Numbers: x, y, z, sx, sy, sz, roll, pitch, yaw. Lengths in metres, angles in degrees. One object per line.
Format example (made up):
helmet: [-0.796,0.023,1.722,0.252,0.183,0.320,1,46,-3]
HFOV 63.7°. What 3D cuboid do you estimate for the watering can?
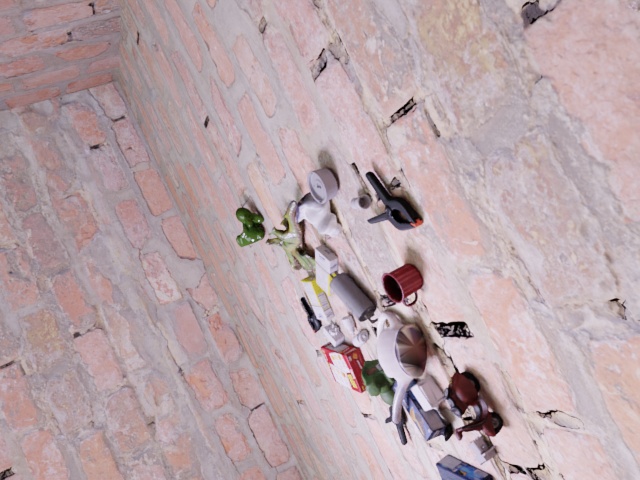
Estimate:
watering can: [0.248,0.387,1.580,0.221,0.104,0.351,142,121,-66]

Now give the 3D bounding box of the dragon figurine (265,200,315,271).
dragon figurine: [-0.077,0.013,1.971,0.243,0.124,0.403,45,155,3]

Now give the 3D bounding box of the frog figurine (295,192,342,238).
frog figurine: [0.005,-0.086,1.716,0.160,0.125,0.134,21,133,5]
